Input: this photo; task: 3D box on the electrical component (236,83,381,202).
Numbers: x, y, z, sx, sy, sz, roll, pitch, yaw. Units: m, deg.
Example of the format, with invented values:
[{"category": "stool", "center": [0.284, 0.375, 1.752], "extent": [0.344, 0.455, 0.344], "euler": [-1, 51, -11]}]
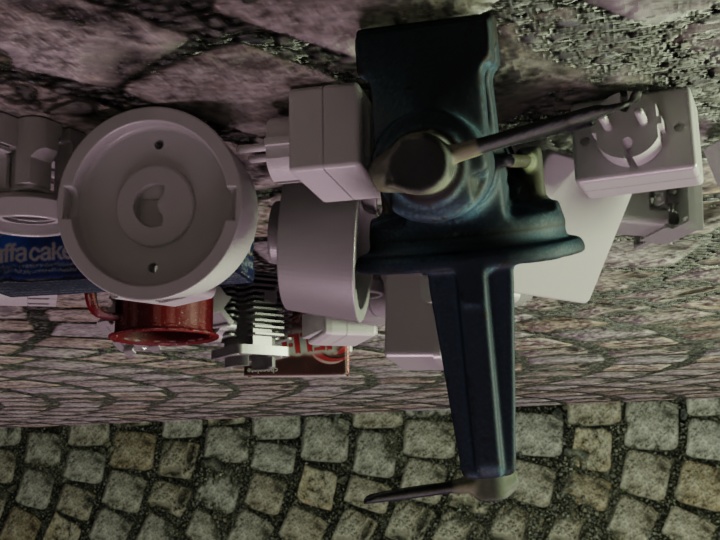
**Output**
[{"category": "electrical component", "center": [-0.030, -0.068, 0.600], "extent": [0.077, 0.047, 0.066], "euler": [-4, 168, 14]}]

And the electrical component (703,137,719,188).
[{"category": "electrical component", "center": [0.237, -0.053, 0.654], "extent": [0.044, 0.065, 0.044], "euler": [-19, 173, -2]}]

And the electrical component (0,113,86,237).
[{"category": "electrical component", "center": [-0.194, -0.053, 0.631], "extent": [0.058, 0.057, 0.078], "euler": [-7, 167, 27]}]

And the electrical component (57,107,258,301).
[{"category": "electrical component", "center": [-0.111, -0.034, 0.619], "extent": [0.108, 0.108, 0.060], "euler": [-4, 174, 11]}]

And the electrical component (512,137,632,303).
[{"category": "electrical component", "center": [0.114, -0.032, 0.672], "extent": [0.100, 0.099, 0.048], "euler": [9, -164, -40]}]

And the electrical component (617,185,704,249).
[{"category": "electrical component", "center": [0.200, -0.045, 0.751], "extent": [0.064, 0.042, 0.081], "euler": [3, 167, -12]}]

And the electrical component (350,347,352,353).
[{"category": "electrical component", "center": [-0.067, 0.078, 1.276], "extent": [0.109, 0.056, 0.108], "euler": [0, 168, -7]}]

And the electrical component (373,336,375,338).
[{"category": "electrical component", "center": [-0.024, 0.056, 1.205], "extent": [0.081, 0.043, 0.043], "euler": [-1, 168, 0]}]

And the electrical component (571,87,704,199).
[{"category": "electrical component", "center": [0.149, -0.074, 0.590], "extent": [0.066, 0.047, 0.077], "euler": [-6, 167, 22]}]

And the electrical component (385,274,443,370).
[{"category": "electrical component", "center": [0.056, 0.029, 0.926], "extent": [0.056, 0.108, 0.108], "euler": [-1, 169, 11]}]

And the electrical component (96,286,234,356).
[{"category": "electrical component", "center": [-0.191, 0.039, 1.027], "extent": [0.121, 0.063, 0.078], "euler": [-12, 124, 41]}]

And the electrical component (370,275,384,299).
[{"category": "electrical component", "center": [0.000, 0.000, 0.932], "extent": [0.040, 0.046, 0.040], "euler": [-1, 168, 0]}]

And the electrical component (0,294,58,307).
[{"category": "electrical component", "center": [-0.278, -0.001, 0.887], "extent": [0.056, 0.050, 0.089], "euler": [2, 168, -17]}]

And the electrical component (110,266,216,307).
[{"category": "electrical component", "center": [-0.123, -0.025, 0.691], "extent": [0.050, 0.089, 0.056], "euler": [-13, 164, 43]}]

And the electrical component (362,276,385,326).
[{"category": "electrical component", "center": [0.031, 0.023, 1.026], "extent": [0.059, 0.053, 0.095], "euler": [-10, 166, 35]}]

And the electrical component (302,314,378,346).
[{"category": "electrical component", "center": [-0.021, 0.040, 1.082], "extent": [0.061, 0.061, 0.096], "euler": [2, 168, -15]}]

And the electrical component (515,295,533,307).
[{"category": "electrical component", "center": [0.145, 0.020, 1.065], "extent": [0.040, 0.040, 0.046], "euler": [-12, 170, 43]}]

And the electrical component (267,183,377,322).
[{"category": "electrical component", "center": [-0.026, -0.022, 0.686], "extent": [0.060, 0.108, 0.108], "euler": [3, 169, 7]}]

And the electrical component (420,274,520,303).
[{"category": "electrical component", "center": [0.076, -0.021, 0.732], "extent": [0.050, 0.089, 0.056], "euler": [-11, 165, 38]}]
